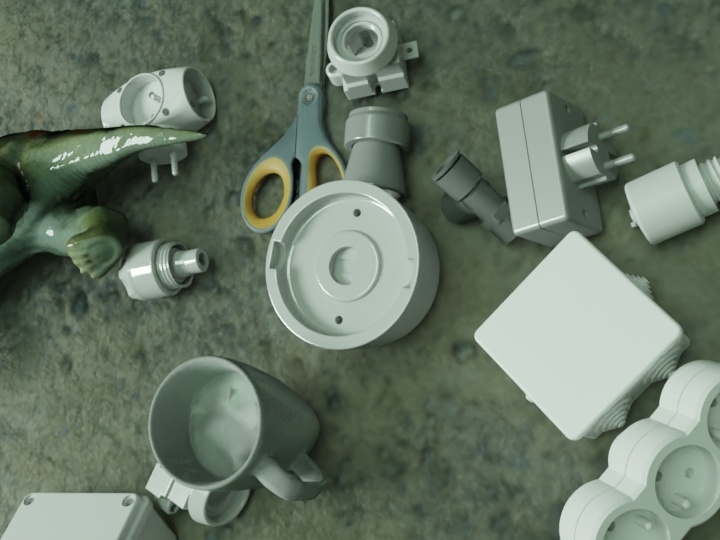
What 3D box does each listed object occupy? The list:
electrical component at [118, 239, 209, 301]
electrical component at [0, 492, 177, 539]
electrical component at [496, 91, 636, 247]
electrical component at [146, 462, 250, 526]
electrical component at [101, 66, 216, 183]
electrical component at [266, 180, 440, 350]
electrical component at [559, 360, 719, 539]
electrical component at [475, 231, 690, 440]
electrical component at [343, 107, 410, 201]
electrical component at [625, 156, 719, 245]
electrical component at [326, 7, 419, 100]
[{"bbox_3d":[-0.141,-0.002,0.788,0.062,0.043,0.043,-11,74,23],"label":"electrical component"},{"bbox_3d":[-0.198,0.211,0.735,0.109,0.056,0.108,-6,41,26],"label":"electrical component"},{"bbox_3d":[0.131,-0.066,0.651,0.076,0.047,0.083,-18,70,36],"label":"electrical component"},{"bbox_3d":[-0.108,0.144,0.737,0.055,0.048,0.066,25,90,37],"label":"electrical component"},{"bbox_3d":[-0.152,-0.106,0.816,0.077,0.044,0.079,-16,72,24],"label":"electrical component"},{"bbox_3d":[0.000,0.000,0.702,0.108,0.060,0.108,-4,81,25],"label":"electrical component"},{"bbox_3d":[0.162,0.108,0.596,0.052,0.074,0.138,43,83,-13],"label":"electrical component"},{"bbox_3d":[0.132,0.041,0.633,0.099,0.048,0.099,-48,62,10],"label":"electrical component"},{"bbox_3d":[0.011,-0.077,0.725,0.045,0.045,0.055,-2,77,27],"label":"electrical component"},{"bbox_3d":[0.192,-0.045,0.627,0.078,0.040,0.040,-25,68,20],"label":"electrical component"},{"bbox_3d":[0.005,-0.148,0.733,0.066,0.055,0.048,-10,74,11],"label":"electrical component"}]
